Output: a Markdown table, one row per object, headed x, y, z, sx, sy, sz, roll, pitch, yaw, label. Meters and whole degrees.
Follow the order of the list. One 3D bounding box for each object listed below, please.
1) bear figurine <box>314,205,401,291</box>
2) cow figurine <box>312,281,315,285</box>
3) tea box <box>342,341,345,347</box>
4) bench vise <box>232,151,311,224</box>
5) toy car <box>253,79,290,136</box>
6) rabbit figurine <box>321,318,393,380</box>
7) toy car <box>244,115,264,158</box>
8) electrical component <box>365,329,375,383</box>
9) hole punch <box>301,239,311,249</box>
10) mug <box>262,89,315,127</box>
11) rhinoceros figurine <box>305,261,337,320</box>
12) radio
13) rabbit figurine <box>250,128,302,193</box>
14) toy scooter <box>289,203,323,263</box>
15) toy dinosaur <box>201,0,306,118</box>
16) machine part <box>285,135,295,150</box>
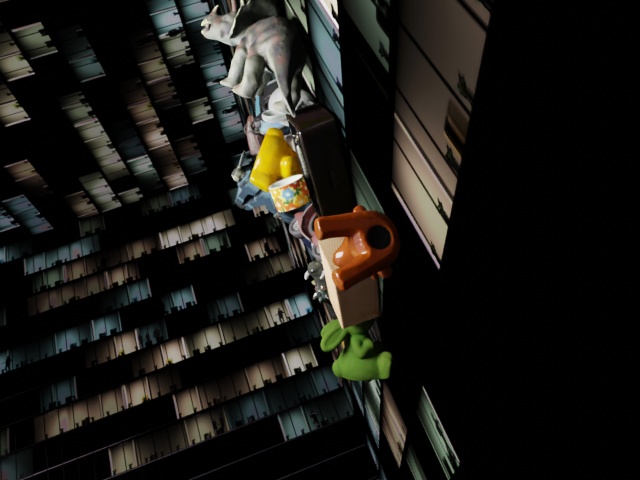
| x | y | z | sx | sy | sz | roll | pitch | yaw | label |
| --- | --- | --- | --- | --- | --- | --- | --- | --- | --- |
| 0.054 | 0.016 | 0.869 | 0.196 | 0.132 | 0.120 | 138 | 113 | -76 | bear figurine |
| 0.028 | 0.116 | 1.522 | 0.127 | 0.085 | 0.194 | 60 | 171 | 28 | cow figurine |
| 0.076 | 0.220 | 1.486 | 0.169 | 0.068 | 0.098 | 80 | 169 | -59 | tea box |
| -0.091 | -0.129 | 1.304 | 0.223 | 0.241 | 0.129 | 44 | -132 | -21 | bench vise |
| -0.097 | -0.302 | 1.279 | 0.102 | 0.109 | 0.162 | 50 | -158 | -55 | toy car |
| 0.081 | 0.221 | 1.225 | 0.121 | 0.159 | 0.170 | -88 | -5 | -81 | rabbit figurine |
| -0.154 | -0.228 | 1.414 | 0.202 | 0.053 | 0.089 | 69 | 167 | -15 | toy car |
| 0.119 | 0.292 | 1.398 | 0.114 | 0.058 | 0.134 | 89 | 161 | -63 | electrical component |
| -0.003 | -0.004 | 1.423 | 0.142 | 0.092 | 0.116 | 118 | 129 | -76 | hole punch |
| -0.059 | -0.264 | 1.086 | 0.107 | 0.109 | 0.080 | 35 | 141 | 57 | mug |
| 0.027 | 0.126 | 1.344 | 0.073 | 0.112 | 0.190 | 0 | 128 | 41 | rhinoceros figurine |
| 0.004 | -0.139 | 1.029 | 0.131 | 0.073 | 0.229 | -119 | 12 | -55 | radio |
| -0.049 | -0.160 | 1.156 | 0.122 | 0.173 | 0.162 | 147 | 146 | -87 | rabbit figurine |
| 0.012 | -0.035 | 1.181 | 0.075 | 0.135 | 0.184 | 21 | -164 | -46 | toy scooter |
| -0.093 | -0.354 | 1.005 | 0.405 | 0.131 | 0.192 | 39 | 116 | 49 | toy dinosaur |
| -0.061 | -0.196 | 1.378 | 0.243 | 0.079 | 0.079 | 96 | 154 | -72 | machine part |
